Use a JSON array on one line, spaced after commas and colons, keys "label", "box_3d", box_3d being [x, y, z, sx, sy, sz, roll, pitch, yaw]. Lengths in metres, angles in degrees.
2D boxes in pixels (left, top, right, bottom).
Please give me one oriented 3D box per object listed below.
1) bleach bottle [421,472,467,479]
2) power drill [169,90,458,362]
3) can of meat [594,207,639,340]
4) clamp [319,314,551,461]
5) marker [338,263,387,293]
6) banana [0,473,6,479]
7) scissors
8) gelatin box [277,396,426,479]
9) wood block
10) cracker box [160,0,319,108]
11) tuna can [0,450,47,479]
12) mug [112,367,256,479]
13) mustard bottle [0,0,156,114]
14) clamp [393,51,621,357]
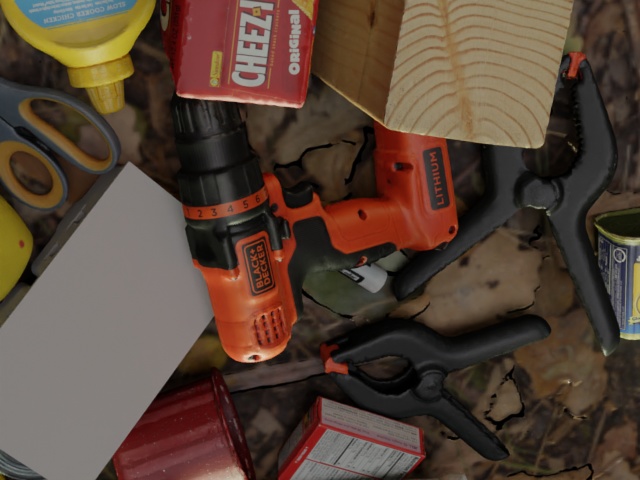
[{"label": "bleach bottle", "box_3d": [-0.020, 0.218, 0.767, 0.251, 0.102, 0.068, -2, 124, 10]}, {"label": "power drill", "box_3d": [-0.003, -0.034, 0.687, 0.187, 0.057, 0.184, -22, 113, -29]}, {"label": "can of meat", "box_3d": [0.258, 0.022, 0.799, 0.102, 0.057, 0.084, -9, 111, -9]}, {"label": "clamp", "box_3d": [0.083, 0.110, 0.797, 0.171, 0.039, 0.120, 3, 103, -8]}, {"label": "marker", "box_3d": [-0.005, 0.001, 0.752, 0.121, 0.020, 0.020, 32, 98, -20]}, {"label": "banana", "box_3d": [-0.269, 0.158, 0.732, 0.069, 0.037, 0.197, -38, 112, 0]}, {"label": "scissors", "box_3d": [-0.221, -0.089, 0.672, 0.201, 0.016, 0.096, 29, 121, -4]}, {"label": "gelatin box", "box_3d": [0.023, 0.158, 0.788, 0.089, 0.030, 0.073, 19, 129, -17]}, {"label": "wood block", "box_3d": [0.057, -0.123, 0.626, 0.090, 0.206, 0.091, 5, 107, -14]}, {"label": "cracker box", "box_3d": [-0.047, -0.172, 0.582, 0.072, 0.214, 0.164, 4, 106, -12]}, {"label": "tuna can", "box_3d": [-0.196, 0.123, 0.739, 0.086, 0.034, 0.086, -4, 109, -12]}, {"label": "mug", "box_3d": [-0.094, 0.151, 0.751, 0.081, 0.093, 0.117, -19, 147, -1]}, {"label": "mustard bottle", "box_3d": [-0.149, -0.170, 0.643, 0.096, 0.058, 0.191, -14, 110, -8]}, {"label": "clamp", "box_3d": [0.162, -0.026, 0.755, 0.164, 0.036, 0.210, 21, 99, 4]}]
